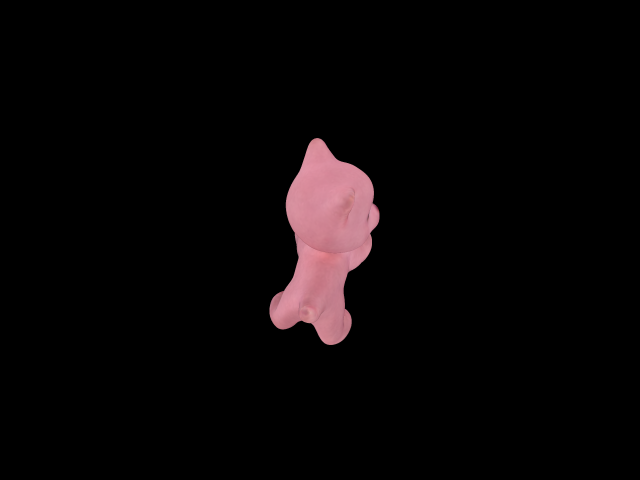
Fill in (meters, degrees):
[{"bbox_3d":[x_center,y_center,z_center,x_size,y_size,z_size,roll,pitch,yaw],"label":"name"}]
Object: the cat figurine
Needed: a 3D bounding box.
[{"bbox_3d":[0.004,0.001,0.400,0.067,0.118,0.128,13,74,4],"label":"cat figurine"}]
